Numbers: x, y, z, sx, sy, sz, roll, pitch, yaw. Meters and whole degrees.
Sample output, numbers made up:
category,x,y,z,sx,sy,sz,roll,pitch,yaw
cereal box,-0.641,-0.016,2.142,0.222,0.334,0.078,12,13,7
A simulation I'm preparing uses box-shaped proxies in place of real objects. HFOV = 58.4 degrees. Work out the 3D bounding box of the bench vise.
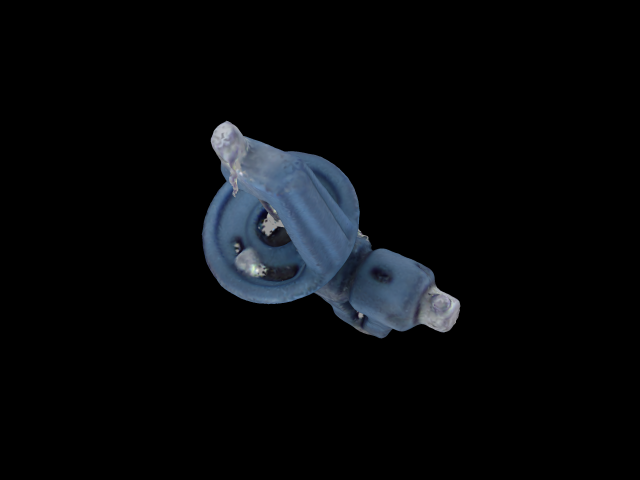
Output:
category,x,y,z,sx,sy,sz,roll,pitch,yaw
bench vise,0.006,-0.010,0.403,0.207,0.220,0.121,10,75,3
